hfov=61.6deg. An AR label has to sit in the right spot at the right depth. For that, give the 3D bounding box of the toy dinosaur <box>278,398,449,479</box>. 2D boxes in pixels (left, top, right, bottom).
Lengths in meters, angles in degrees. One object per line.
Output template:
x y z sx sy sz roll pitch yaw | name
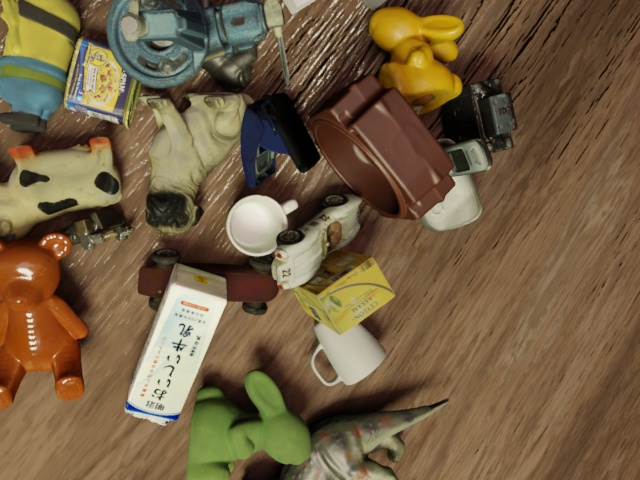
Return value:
0.015 0.354 0.826 0.192 0.131 0.405 43 75 -15 | toy dinosaur

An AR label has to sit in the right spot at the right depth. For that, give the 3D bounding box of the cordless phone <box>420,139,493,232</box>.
0.214 -0.088 0.821 0.089 0.184 0.146 -28 100 -18 | cordless phone

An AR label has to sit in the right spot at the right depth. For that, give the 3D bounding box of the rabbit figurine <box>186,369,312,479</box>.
-0.097 0.274 0.785 0.170 0.121 0.159 4 71 -3 | rabbit figurine

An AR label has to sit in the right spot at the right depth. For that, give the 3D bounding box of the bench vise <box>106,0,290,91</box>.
-0.152 -0.239 0.617 0.224 0.241 0.128 2 107 1 | bench vise

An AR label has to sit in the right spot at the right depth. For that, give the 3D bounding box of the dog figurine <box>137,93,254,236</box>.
-0.168 -0.109 0.760 0.172 0.121 0.190 -8 110 -14 | dog figurine

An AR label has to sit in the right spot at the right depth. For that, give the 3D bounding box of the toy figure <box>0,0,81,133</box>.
-0.363 -0.230 0.693 0.089 0.082 0.180 5 87 -29 | toy figure

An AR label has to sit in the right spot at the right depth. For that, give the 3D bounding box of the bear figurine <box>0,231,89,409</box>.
-0.354 0.093 0.660 0.120 0.132 0.195 -1 128 -18 | bear figurine

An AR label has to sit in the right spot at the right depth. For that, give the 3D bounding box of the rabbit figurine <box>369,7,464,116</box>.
0.140 -0.287 0.821 0.162 0.121 0.173 -22 75 2 | rabbit figurine

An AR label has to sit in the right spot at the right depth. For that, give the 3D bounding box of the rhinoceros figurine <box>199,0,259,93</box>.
-0.178 -0.283 0.754 0.190 0.073 0.112 30 95 -18 | rhinoceros figurine

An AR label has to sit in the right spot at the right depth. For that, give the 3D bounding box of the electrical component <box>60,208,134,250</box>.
-0.298 -0.011 0.718 0.078 0.102 0.045 -26 94 7 | electrical component

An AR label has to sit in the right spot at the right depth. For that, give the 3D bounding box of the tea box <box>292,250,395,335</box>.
0.024 0.069 0.779 0.098 0.170 0.068 -33 101 -11 | tea box

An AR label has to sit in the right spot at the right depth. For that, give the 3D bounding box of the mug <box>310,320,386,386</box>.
0.030 0.166 0.839 0.109 0.081 0.107 -36 91 -6 | mug

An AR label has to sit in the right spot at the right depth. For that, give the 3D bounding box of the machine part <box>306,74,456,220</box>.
0.081 -0.123 0.768 0.087 0.201 0.201 -42 104 -9 | machine part

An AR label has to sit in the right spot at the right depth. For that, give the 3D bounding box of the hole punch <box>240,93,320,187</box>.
-0.068 -0.141 0.758 0.092 0.142 0.115 -20 103 21 | hole punch

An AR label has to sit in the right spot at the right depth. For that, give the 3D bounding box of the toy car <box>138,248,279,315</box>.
-0.159 0.060 0.784 0.202 0.053 0.089 4 113 -16 | toy car

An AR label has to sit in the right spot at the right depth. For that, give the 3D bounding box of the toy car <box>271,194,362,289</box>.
-0.002 -0.002 0.784 0.202 0.056 0.073 -42 142 -43 | toy car

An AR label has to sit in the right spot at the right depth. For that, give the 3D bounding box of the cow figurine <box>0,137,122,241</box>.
-0.361 -0.061 0.703 0.195 0.085 0.127 -13 95 -20 | cow figurine

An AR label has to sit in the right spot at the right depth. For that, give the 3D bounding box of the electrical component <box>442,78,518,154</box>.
0.251 -0.190 0.852 0.058 0.134 0.114 -18 96 -15 | electrical component
